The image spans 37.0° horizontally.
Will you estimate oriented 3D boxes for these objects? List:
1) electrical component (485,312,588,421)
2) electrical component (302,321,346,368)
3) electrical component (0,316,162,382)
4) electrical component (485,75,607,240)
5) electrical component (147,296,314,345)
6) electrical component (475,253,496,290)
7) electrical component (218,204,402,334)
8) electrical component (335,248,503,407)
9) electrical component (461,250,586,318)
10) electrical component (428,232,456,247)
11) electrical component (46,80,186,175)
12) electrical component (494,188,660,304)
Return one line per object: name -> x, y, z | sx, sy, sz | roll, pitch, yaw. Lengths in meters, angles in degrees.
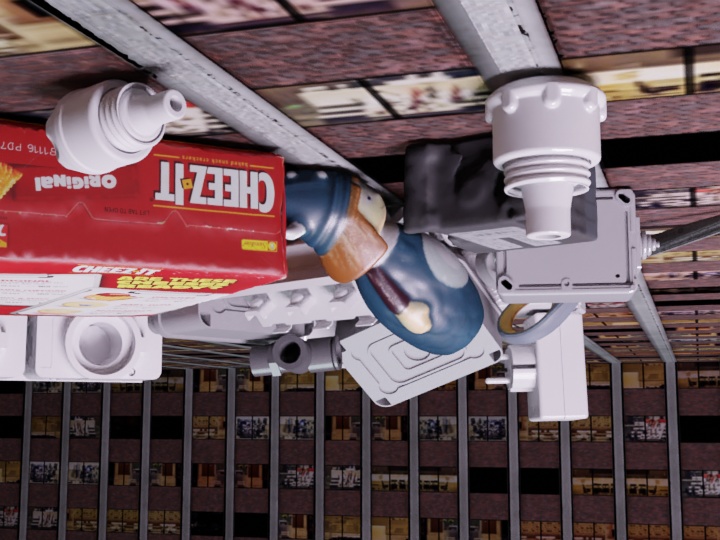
electrical component -> 0.137, 0.078, 0.858 | 0.076, 0.083, 0.047 | -1, 170, -3
electrical component -> -0.016, 0.037, 0.904 | 0.109, 0.056, 0.109 | 3, -163, -23
electrical component -> -0.237, 0.025, 0.764 | 0.186, 0.105, 0.060 | 4, 171, -28
electrical component -> 0.074, -0.044, 0.428 | 0.048, 0.062, 0.048 | 0, 172, 0
electrical component -> -0.092, 0.011, 0.764 | 0.057, 0.078, 0.113 | -11, 167, 40
electrical component -> 0.103, -0.005, 0.772 | 0.043, 0.043, 0.062 | 2, 173, -14
electrical component -> -0.028, 0.000, 0.691 | 0.121, 0.063, 0.078 | -8, -151, 45
electrical component -> 0.044, 0.043, 0.809 | 0.113, 0.057, 0.078 | -25, 121, 22
electrical component -> 0.134, 0.011, 0.867 | 0.100, 0.048, 0.100 | -5, 170, 19
electrical component -> 0.054, -0.030, 0.626 | 0.061, 0.035, 0.035 | -2, 172, 34
electrical component -> -0.093, -0.058, 0.423 | 0.061, 0.035, 0.035 | -10, 168, 37
electrical component -> 0.131, -0.013, 0.651 | 0.096, 0.061, 0.061 | -1, 172, 10
